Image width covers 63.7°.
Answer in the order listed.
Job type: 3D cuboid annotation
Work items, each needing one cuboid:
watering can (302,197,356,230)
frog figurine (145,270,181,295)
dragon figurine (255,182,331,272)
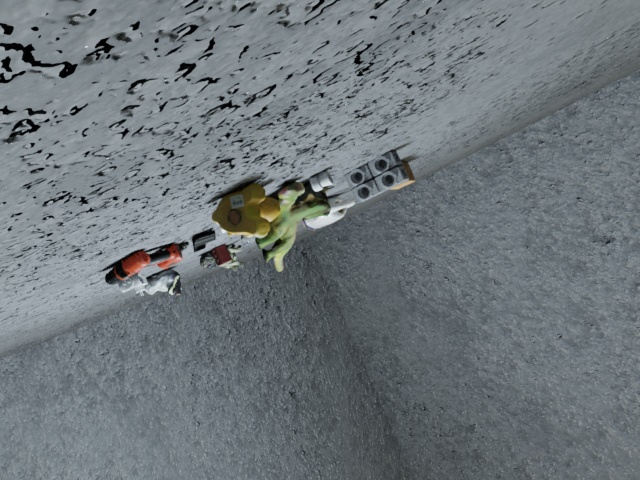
[{"bbox_3d":[0.007,-0.110,2.193,0.222,0.104,0.351,-25,179,42],"label":"watering can"},{"bbox_3d":[-0.677,0.176,2.183,0.159,0.121,0.138,11,-168,8],"label":"frog figurine"},{"bbox_3d":[-0.075,-0.043,1.534,0.243,0.124,0.402,-23,150,-1],"label":"dragon figurine"}]
